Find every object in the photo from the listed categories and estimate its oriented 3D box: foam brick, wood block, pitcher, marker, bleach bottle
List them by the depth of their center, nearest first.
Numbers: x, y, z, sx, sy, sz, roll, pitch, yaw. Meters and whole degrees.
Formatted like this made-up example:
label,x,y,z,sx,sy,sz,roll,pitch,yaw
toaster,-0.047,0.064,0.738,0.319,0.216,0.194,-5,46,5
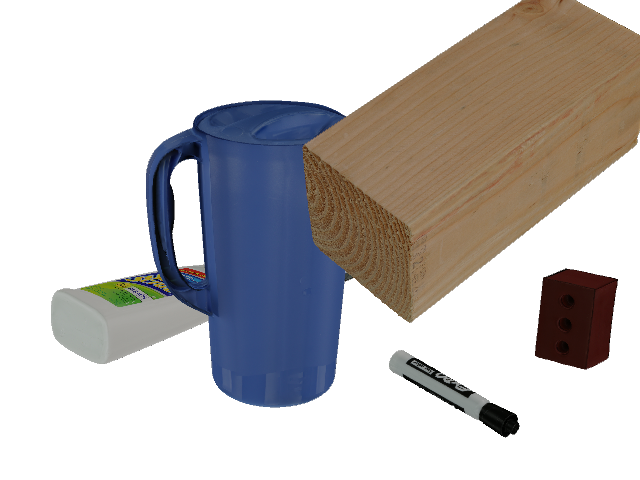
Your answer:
label,x,y,z,sx,sy,sz,roll,pitch,yaw
wood block,0.097,-0.057,0.651,0.205,0.090,0.091,-36,55,-23
marker,0.100,0.115,0.803,0.020,0.020,0.121,0,19,-44
pitcher,-0.048,0.012,0.885,0.149,0.243,0.144,10,23,21
foam brick,0.232,0.070,0.968,0.053,0.078,0.051,13,17,36
bleach bottle,-0.175,0.067,1.219,0.103,0.068,0.250,21,26,36

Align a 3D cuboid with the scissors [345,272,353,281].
label,x,y,z,sx,sy,sz,roll,pitch,yaw
scissors,0.060,0.005,1.245,0.096,0.016,0.201,37,31,31
